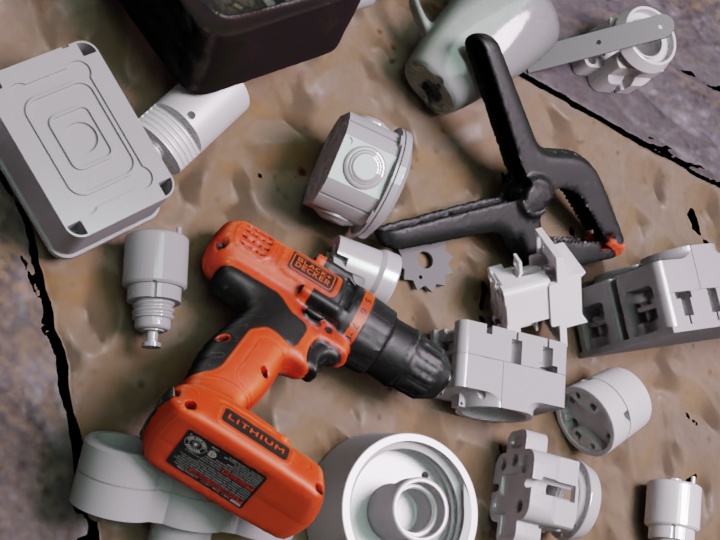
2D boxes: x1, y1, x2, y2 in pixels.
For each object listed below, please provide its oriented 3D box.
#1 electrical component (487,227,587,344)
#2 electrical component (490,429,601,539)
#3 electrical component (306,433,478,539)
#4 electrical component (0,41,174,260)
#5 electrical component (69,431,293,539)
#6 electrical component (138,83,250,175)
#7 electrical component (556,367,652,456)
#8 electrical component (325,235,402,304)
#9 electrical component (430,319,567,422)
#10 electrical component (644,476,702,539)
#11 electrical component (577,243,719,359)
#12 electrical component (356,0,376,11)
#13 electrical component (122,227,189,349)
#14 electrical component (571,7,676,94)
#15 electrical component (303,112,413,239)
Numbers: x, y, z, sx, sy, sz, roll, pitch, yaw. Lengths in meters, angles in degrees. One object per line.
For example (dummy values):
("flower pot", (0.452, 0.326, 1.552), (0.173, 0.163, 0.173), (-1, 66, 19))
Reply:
("electrical component", (0.127, 0.016, 0.782), (0.064, 0.042, 0.081), (-14, 124, -5))
("electrical component", (0.130, 0.157, 0.752), (0.057, 0.058, 0.078), (17, 69, -19))
("electrical component", (0.025, 0.157, 0.697), (0.108, 0.060, 0.108), (7, 73, -25))
("electrical component", (-0.177, -0.072, 0.662), (0.078, 0.057, 0.113), (-31, 91, -30))
("electrical component", (-0.104, 0.146, 0.642), (0.138, 0.052, 0.073), (14, 92, -23))
("electrical component", (-0.115, -0.098, 0.708), (0.043, 0.043, 0.081), (46, 61, -9))
("electrical component", (0.181, 0.103, 0.795), (0.047, 0.055, 0.055), (-22, 87, -33))
("electrical component", (0.000, 0.000, 0.741), (0.046, 0.040, 0.040), (22, 67, -14))
("electrical component", (0.096, 0.075, 0.761), (0.089, 0.050, 0.055), (14, 70, -23))
("electrical component", (0.233, 0.191, 0.803), (0.040, 0.040, 0.078), (18, 69, -21))
("electrical component", (0.269, 0.019, 0.832), (0.186, 0.105, 0.060), (-5, 78, -28))
("electrical component", (-0.026, -0.200, 0.783), (0.065, 0.044, 0.044), (-34, 92, -25))
("electrical component", (-0.129, 0.010, 0.673), (0.040, 0.040, 0.078), (7, 73, -25))
("electrical component", (0.224, -0.183, 0.893), (0.078, 0.057, 0.058), (-1, 76, -27))
("electrical component", (-0.001, -0.066, 0.736), (0.051, 0.080, 0.080), (23, 67, -14))
